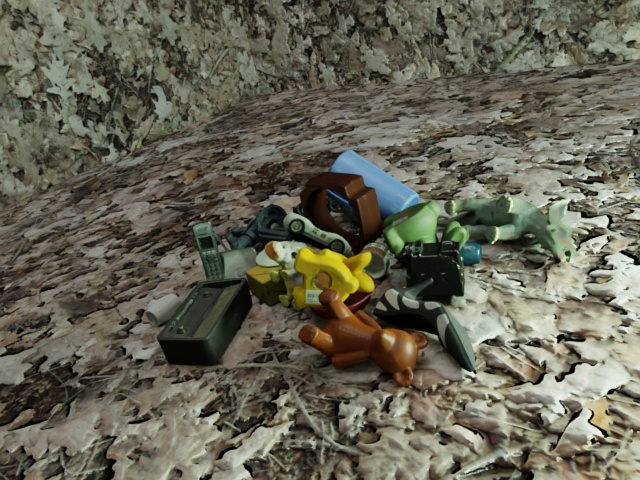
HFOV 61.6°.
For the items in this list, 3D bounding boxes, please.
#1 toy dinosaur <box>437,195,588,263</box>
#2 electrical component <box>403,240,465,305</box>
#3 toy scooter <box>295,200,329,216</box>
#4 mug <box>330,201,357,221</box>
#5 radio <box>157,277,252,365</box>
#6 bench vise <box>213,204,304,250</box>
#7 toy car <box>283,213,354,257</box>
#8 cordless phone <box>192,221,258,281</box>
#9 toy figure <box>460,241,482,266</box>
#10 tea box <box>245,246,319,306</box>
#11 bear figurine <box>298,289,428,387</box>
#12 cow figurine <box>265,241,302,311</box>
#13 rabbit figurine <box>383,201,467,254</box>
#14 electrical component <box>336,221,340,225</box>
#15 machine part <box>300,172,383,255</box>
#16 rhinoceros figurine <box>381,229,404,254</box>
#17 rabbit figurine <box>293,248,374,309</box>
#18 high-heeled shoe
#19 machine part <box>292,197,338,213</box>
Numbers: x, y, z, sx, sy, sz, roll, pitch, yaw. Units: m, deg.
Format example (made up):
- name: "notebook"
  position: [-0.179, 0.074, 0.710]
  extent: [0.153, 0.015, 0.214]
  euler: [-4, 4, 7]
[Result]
- name: "toy dinosaur"
  position: [0.430, -0.049, 1.267]
  extent: [0.192, 0.131, 0.405]
  euler: [2, 8, -25]
- name: "electrical component"
  position: [0.234, 0.069, 1.087]
  extent: [0.115, 0.134, 0.058]
  euler: [-4, 28, 23]
- name: "toy scooter"
  position: [-0.020, -0.082, 1.564]
  extent: [0.075, 0.135, 0.184]
  euler: [22, 54, 11]
- name: "mug"
  position: [0.085, -0.103, 1.579]
  extent: [0.110, 0.080, 0.107]
  euler: [-8, 33, -9]
- name: "radio"
  position: [-0.248, 0.173, 1.179]
  extent: [0.131, 0.073, 0.230]
  euler: [-4, 26, 18]
- name: "bench vise"
  position: [-0.147, -0.017, 1.477]
  extent: [0.241, 0.128, 0.223]
  euler: [6, 34, 43]
- name: "toy car"
  position: [-0.003, -0.004, 1.350]
  extent: [0.202, 0.073, 0.056]
  euler: [27, 74, 14]
- name: "cordless phone"
  position: [-0.233, 0.031, 1.338]
  extent: [0.147, 0.184, 0.089]
  euler: [-11, 21, 6]
- name: "toy figure"
  position: [0.291, 0.031, 1.233]
  extent: [0.155, 0.057, 0.064]
  euler: [-2, -11, 27]
- name: "tea box"
  position: [-0.080, 0.081, 1.295]
  extent: [0.170, 0.068, 0.098]
  euler: [-28, 28, -26]
- name: "bear figurine"
  position: [0.081, 0.177, 0.960]
  extent: [0.196, 0.131, 0.120]
  euler: [8, 58, 45]
- name: "cow figurine"
  position: [-0.060, 0.065, 1.202]
  extent: [0.068, 0.167, 0.098]
  euler: [5, 32, 45]
- name: "rabbit figurine"
  position: [0.236, 0.007, 1.167]
  extent: [0.159, 0.170, 0.121]
  euler: [-29, 13, 9]
- name: "electrical component"
  position: [0.022, -0.026, 1.517]
  extent: [0.063, 0.021, 0.094]
  euler: [-4, 26, 18]
- name: "machine part"
  position: [0.055, -0.070, 1.382]
  extent: [0.202, 0.200, 0.087]
  euler: [11, 34, 42]
- name: "rhinoceros figurine"
  position: [0.205, -0.015, 1.313]
  extent: [0.112, 0.073, 0.190]
  euler: [-37, 9, 16]
- name: "rabbit figurine"
  position: [0.027, 0.062, 1.106]
  extent: [0.162, 0.121, 0.173]
  euler: [-7, 7, 7]
- name: "high-heeled shoe"
  position: [0.184, 0.170, 1.000]
  extent: [0.145, 0.086, 0.249]
  euler: [-37, 36, 15]
- name: "machine part"
  position: [-0.016, -0.101, 1.675]
  extent: [0.139, 0.039, 0.084]
  euler: [-21, 31, -19]
